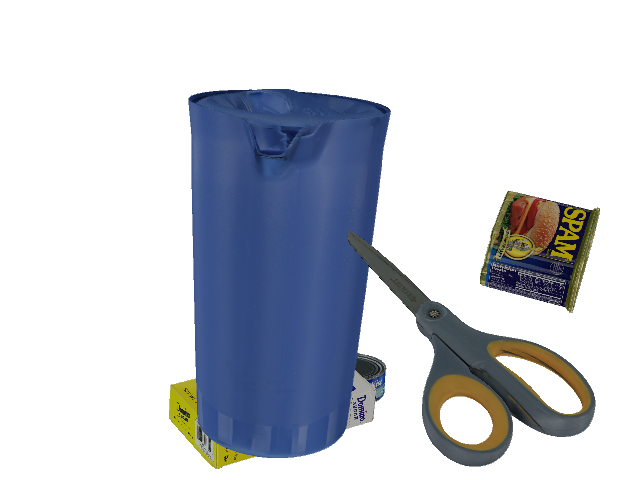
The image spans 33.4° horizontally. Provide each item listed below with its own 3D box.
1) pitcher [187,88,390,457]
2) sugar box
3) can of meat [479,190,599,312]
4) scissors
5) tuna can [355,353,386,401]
[{"bbox_3d":[-0.026,0.016,0.743,0.148,0.243,0.145,-9,21,-40],"label":"pitcher"},{"bbox_3d":[-0.044,0.153,1.010,0.175,0.048,0.093,-14,31,-32],"label":"sugar box"},{"bbox_3d":[0.195,0.007,0.948,0.084,0.057,0.102,15,46,16],"label":"can of meat"},{"bbox_3d":[0.056,0.058,0.592,0.096,0.016,0.202,-34,46,-30],"label":"scissors"},{"bbox_3d":[0.031,0.156,1.205,0.086,0.034,0.086,1,14,-1],"label":"tuna can"}]
